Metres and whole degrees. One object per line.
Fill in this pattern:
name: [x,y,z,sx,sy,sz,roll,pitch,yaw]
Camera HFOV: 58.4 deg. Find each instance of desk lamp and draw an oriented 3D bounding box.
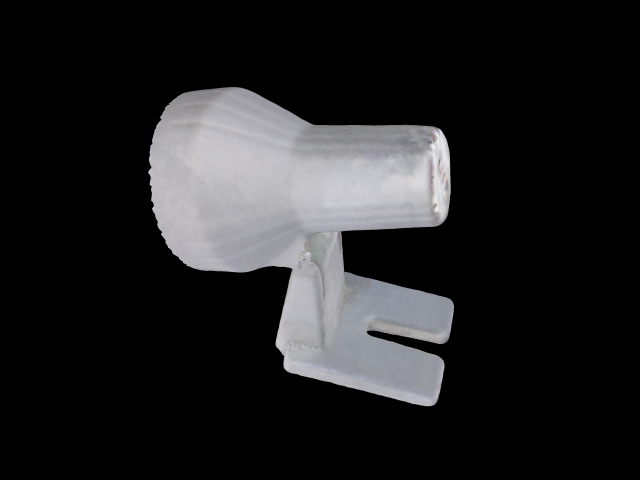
desk lamp: [0.004,0.001,0.400,0.203,0.214,0.118,12,50,10]
